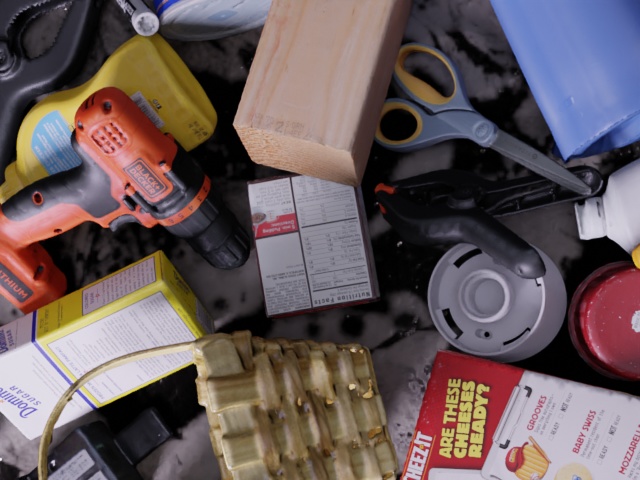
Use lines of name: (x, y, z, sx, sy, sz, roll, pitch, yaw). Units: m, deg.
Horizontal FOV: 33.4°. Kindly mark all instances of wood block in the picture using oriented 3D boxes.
wood block: (0.012, -0.156, 0.805, 0.090, 0.091, 0.206, 14, 78, 10)

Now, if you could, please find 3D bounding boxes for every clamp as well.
clamp: (-0.271, -0.154, 0.899, 0.164, 0.036, 0.210, 44, 98, 8)
clamp: (0.113, -0.016, 0.790, 0.172, 0.120, 0.039, -1, 121, 31)

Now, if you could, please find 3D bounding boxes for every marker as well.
marker: (-0.149, -0.188, 0.850, 0.020, 0.121, 0.020, -9, 119, -17)

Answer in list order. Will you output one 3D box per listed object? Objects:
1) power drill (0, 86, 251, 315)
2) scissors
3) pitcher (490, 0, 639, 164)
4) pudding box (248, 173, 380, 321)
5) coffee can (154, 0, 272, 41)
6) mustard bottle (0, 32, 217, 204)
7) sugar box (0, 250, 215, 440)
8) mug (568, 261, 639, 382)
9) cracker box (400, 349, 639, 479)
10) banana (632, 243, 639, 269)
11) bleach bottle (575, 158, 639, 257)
power drill: (-0.171, -0.010, 0.840, 0.188, 0.057, 0.184, -31, 120, 16)
scissors: (0.107, -0.072, 0.808, 0.096, 0.016, 0.202, -46, 59, 16)
pitcher: (0.193, -0.191, 0.774, 0.149, 0.145, 0.243, -27, 80, 7)
pudding box: (-0.006, 0.001, 0.846, 0.090, 0.039, 0.113, -10, 88, 7)
coffee can: (-0.092, -0.241, 0.840, 0.103, 0.102, 0.140, -15, 85, 8)
mustard bottle: (-0.184, -0.080, 0.860, 0.192, 0.058, 0.096, -30, 112, 16)
sugar box: (-0.180, 0.085, 0.845, 0.176, 0.048, 0.093, -23, 128, 9)
mug: (0.243, 0.057, 0.779, 0.117, 0.081, 0.093, -17, 85, 8)
cracker box: (0.168, 0.182, 0.748, 0.214, 0.072, 0.164, 10, 76, 30)
banana: (0.293, -0.052, 0.738, 0.070, 0.037, 0.198, 31, 89, 11)
bleach bottle: (0.317, -0.024, 0.782, 0.251, 0.068, 0.102, -8, 85, 11)
